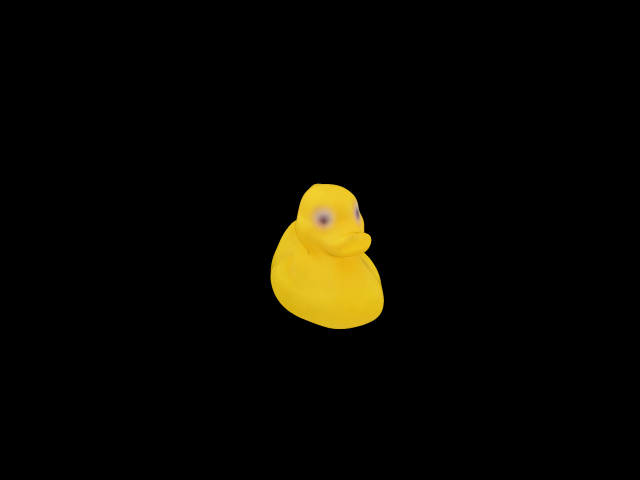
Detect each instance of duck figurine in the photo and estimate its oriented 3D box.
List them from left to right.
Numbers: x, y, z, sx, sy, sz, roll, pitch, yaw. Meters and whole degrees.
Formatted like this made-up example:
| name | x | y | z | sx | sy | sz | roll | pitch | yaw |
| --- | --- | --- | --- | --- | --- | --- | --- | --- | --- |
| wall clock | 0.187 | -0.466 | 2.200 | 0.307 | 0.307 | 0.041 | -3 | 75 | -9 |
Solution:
| name | x | y | z | sx | sy | sz | roll | pitch | yaw |
| --- | --- | --- | --- | --- | --- | --- | --- | --- | --- |
| duck figurine | 0.004 | 0.001 | 0.400 | 0.078 | 0.086 | 0.104 | -12 | 27 | -25 |
